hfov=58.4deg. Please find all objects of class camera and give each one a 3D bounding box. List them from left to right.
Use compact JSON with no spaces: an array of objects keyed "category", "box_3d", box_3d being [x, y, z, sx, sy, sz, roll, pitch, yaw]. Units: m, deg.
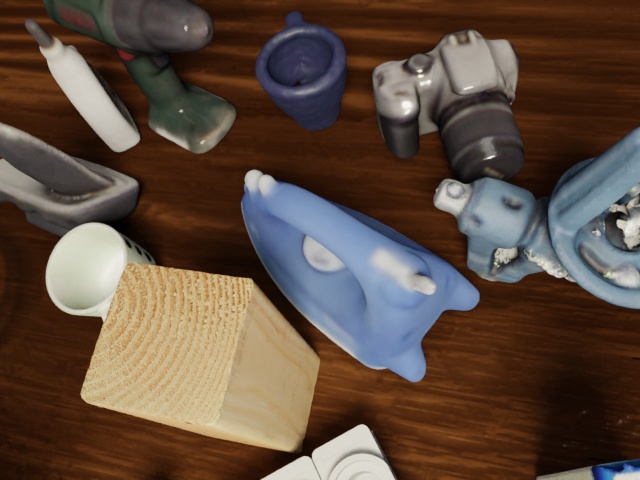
[{"category":"camera","box_3d":[0.130,-0.120,0.548,0.143,0.101,0.136,-13,64,5]}]

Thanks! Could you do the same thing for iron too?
[{"category":"iron","box_3d":[0.005,0.002,0.495,0.257,0.142,0.119,34,76,23]}]

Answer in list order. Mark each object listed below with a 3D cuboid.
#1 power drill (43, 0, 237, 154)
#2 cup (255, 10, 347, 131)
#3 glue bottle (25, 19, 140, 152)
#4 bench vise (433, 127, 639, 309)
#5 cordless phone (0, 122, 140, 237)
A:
[{"category":"power drill","box_3d":[-0.163,-0.182,0.576,0.229,0.209,0.076,28,74,22]},{"category":"cup","box_3d":[-0.014,-0.171,0.604,0.091,0.095,0.117,-13,64,6]},{"category":"glue bottle","box_3d":[-0.253,-0.168,0.608,0.037,0.173,0.078,-30,63,-3]},{"category":"bench vise","box_3d":[0.190,-0.014,0.420,0.207,0.220,0.121,-3,65,10]},{"category":"cordless phone","box_3d":[-0.282,-0.076,0.565,0.147,0.185,0.094,16,70,18]}]
